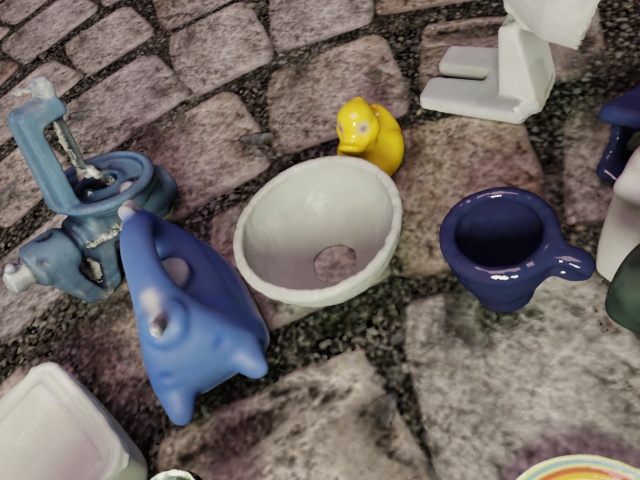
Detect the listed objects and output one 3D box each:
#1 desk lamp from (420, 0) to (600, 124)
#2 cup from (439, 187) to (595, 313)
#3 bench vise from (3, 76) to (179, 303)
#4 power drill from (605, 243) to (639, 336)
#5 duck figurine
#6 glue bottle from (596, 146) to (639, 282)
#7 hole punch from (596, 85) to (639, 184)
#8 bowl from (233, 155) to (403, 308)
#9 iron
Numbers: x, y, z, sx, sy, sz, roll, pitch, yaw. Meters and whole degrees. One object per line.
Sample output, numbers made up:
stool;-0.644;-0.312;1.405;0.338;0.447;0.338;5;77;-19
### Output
desk lamp;0.188;-0.222;0.563;0.202;0.214;0.118;16;62;31
cup;0.161;0.021;0.467;0.117;0.095;0.092;20;64;32
bench vise;-0.259;-0.045;0.604;0.121;0.220;0.207;3;56;24
power drill;0.266;0.091;0.297;0.228;0.209;0.076;31;71;36
duck figurine;0.048;-0.117;0.624;0.077;0.086;0.104;6;57;26
glue bottle;0.245;-0.036;0.425;0.078;0.173;0.037;-41;50;-11
hole punch;0.308;-0.099;0.502;0.108;0.091;0.101;28;69;36
bowl;0.005;0.002;0.558;0.167;0.075;0.167;-11;52;14
iron;-0.149;0.036;0.551;0.118;0.142;0.257;-32;49;-3
